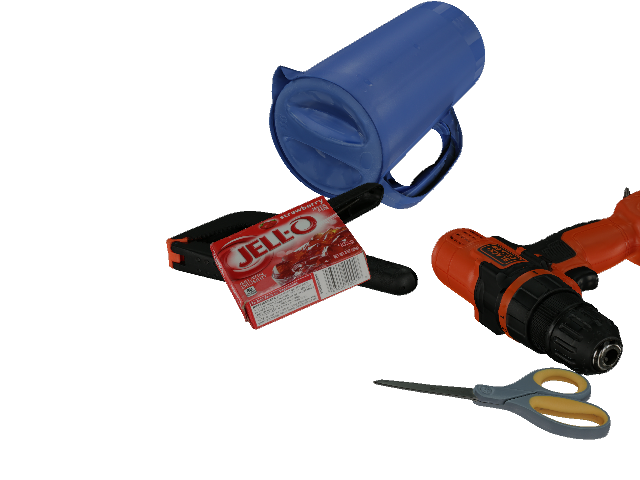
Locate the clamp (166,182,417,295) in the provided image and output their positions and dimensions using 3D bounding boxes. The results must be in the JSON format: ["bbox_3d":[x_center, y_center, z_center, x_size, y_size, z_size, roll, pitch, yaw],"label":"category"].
[{"bbox_3d":[-0.027,-0.002,0.932,0.210,0.036,0.164,-2,31,0],"label":"clamp"}]

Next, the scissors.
[{"bbox_3d":[0.155,0.128,0.939,0.202,0.016,0.096,15,28,12],"label":"scissors"}]

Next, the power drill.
[{"bbox_3d":[0.197,0.024,0.752,0.187,0.057,0.185,-13,28,-23],"label":"power drill"}]

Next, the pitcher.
[{"bbox_3d":[0.075,-0.145,1.090,0.145,0.149,0.242,11,37,36],"label":"pitcher"}]

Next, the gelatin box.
[{"bbox_3d":[-0.022,0.013,0.720,0.089,0.030,0.073,-23,39,-10],"label":"gelatin box"}]
